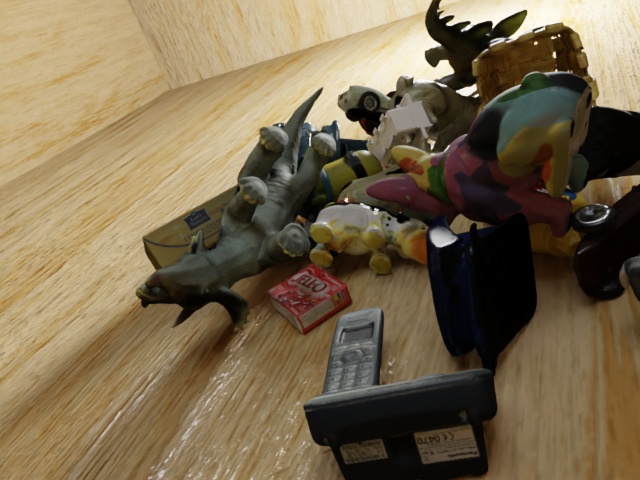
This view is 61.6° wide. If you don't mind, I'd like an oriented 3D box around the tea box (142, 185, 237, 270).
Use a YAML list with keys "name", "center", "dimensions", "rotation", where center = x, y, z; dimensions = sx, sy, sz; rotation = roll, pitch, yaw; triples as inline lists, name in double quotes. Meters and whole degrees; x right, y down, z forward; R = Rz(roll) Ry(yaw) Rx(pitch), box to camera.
- name: "tea box"
  center: [-0.189, -0.007, 0.855]
  dimensions: [0.170, 0.068, 0.098]
  rotation: [-32, -6, -20]

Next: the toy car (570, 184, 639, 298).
- name: "toy car"
  center: [0.310, -0.022, 0.529]
  dimensions: [0.202, 0.089, 0.053]
  rotation: [-32, 30, -19]

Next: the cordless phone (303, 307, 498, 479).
- name: "cordless phone"
  center: [0.071, 0.110, 0.466]
  dimensions: [0.147, 0.088, 0.184]
  rotation: [-15, 22, 14]

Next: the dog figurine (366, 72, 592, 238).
- name: "dog figurine"
  center: [0.153, -0.082, 0.557]
  dimensions: [0.219, 0.191, 0.108]
  rotation: [9, 53, 31]

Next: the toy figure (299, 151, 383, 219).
- name: "toy figure"
  center: [0.017, -0.084, 0.851]
  dimensions: [0.180, 0.089, 0.082]
  rotation: [-15, 65, -15]

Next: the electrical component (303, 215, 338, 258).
- name: "electrical component"
  center: [-0.002, -0.002, 0.764]
  dimensions: [0.063, 0.021, 0.094]
  rotation: [17, 34, -1]

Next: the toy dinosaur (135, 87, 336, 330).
- name: "toy dinosaur"
  center: [-0.080, -0.039, 0.720]
  dimensions: [0.192, 0.131, 0.405]
  rotation: [-42, 16, 43]

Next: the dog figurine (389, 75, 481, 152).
- name: "dog figurine"
  center: [0.226, -0.234, 0.915]
  dimensions: [0.190, 0.172, 0.121]
  rotation: [-37, 40, -15]

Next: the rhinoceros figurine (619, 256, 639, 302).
- name: "rhinoceros figurine"
  center: [0.323, -0.005, 0.462]
  dimensions: [0.190, 0.112, 0.073]
  rotation: [-27, 45, -36]

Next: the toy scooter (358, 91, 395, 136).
- name: "toy scooter"
  center: [0.152, -0.279, 1.157]
  dimensions: [0.184, 0.075, 0.135]
  rotation: [-26, 26, -16]

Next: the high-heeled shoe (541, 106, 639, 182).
- name: "high-heeled shoe"
  center: [0.341, -0.110, 0.643]
  dimensions: [0.249, 0.086, 0.145]
  rotation: [1, 6, 21]

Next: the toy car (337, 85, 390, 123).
- name: "toy car"
  center: [0.131, -0.249, 1.037]
  dimensions: [0.202, 0.056, 0.073]
  rotation: [9, -7, -21]

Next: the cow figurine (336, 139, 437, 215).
- name: "cow figurine"
  center: [0.120, -0.075, 0.784]
  dimensions: [0.195, 0.085, 0.127]
  rotation: [-20, 27, 13]

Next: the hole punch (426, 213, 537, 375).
- name: "hole punch"
  center: [0.136, 0.038, 0.502]
  dimensions: [0.092, 0.142, 0.116]
  rotation: [5, 22, 39]

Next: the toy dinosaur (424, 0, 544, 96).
- name: "toy dinosaur"
  center: [0.279, -0.320, 0.934]
  dimensions: [0.199, 0.105, 0.471]
  rotation: [-15, -7, 43]

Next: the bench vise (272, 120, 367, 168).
- name: "bench vise"
  center: [0.032, -0.166, 0.992]
  dimensions: [0.241, 0.128, 0.224]
  rotation: [0, 16, -3]

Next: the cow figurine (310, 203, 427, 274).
- name: "cow figurine"
  center: [0.075, -0.010, 0.690]
  dimensions: [0.168, 0.068, 0.098]
  rotation: [5, 37, 15]
